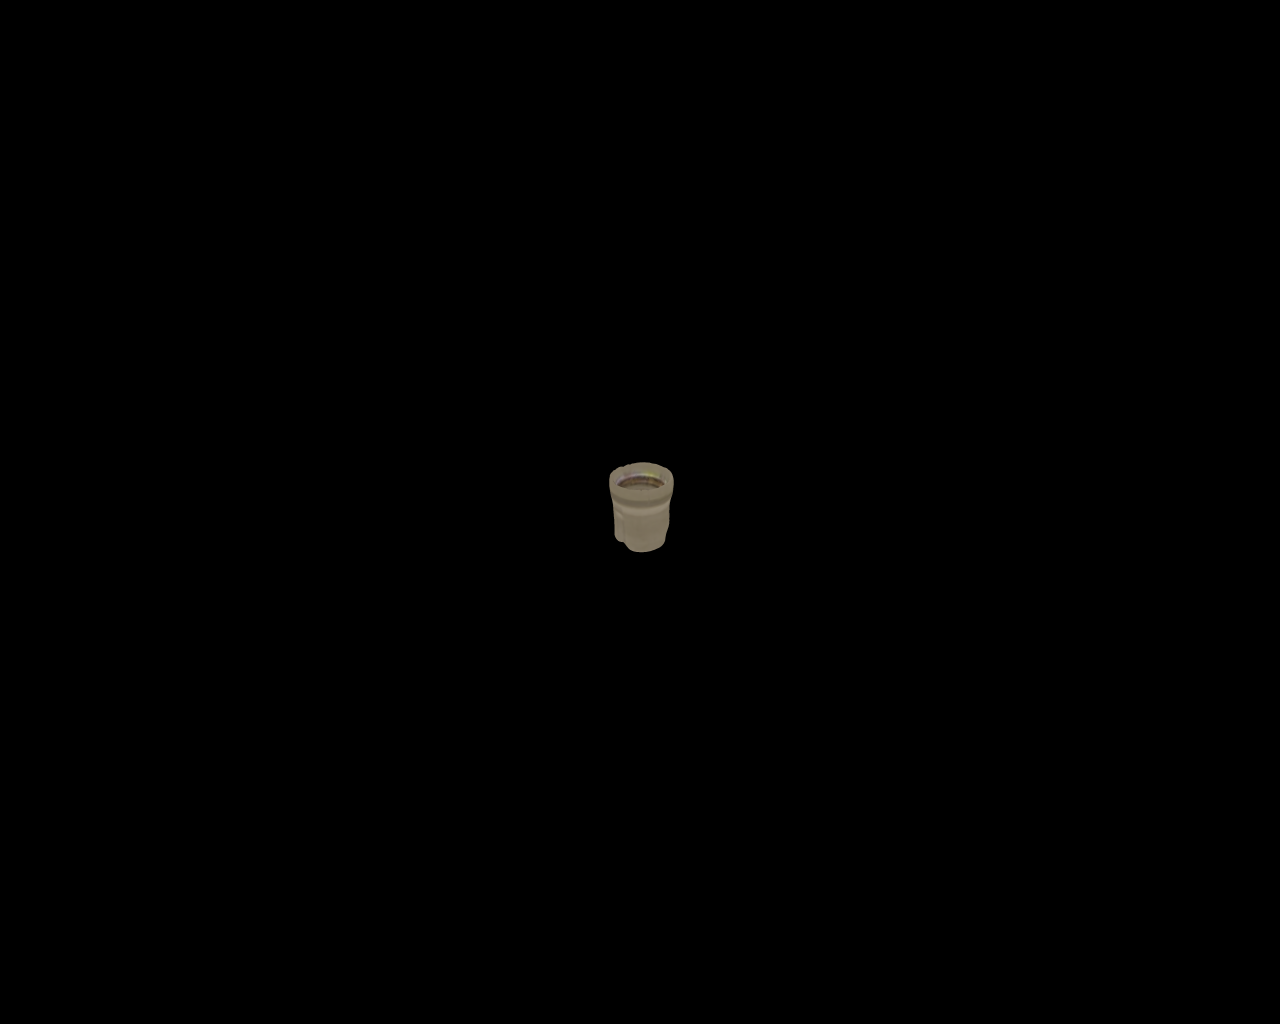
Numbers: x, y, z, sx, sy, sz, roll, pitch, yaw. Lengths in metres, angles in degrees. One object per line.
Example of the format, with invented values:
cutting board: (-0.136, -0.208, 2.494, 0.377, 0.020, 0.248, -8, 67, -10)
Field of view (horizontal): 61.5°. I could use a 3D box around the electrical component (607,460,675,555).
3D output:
electrical component: (0.001, -0.003, 0.650, 0.040, 0.046, 0.040, 0, 29, 0)
